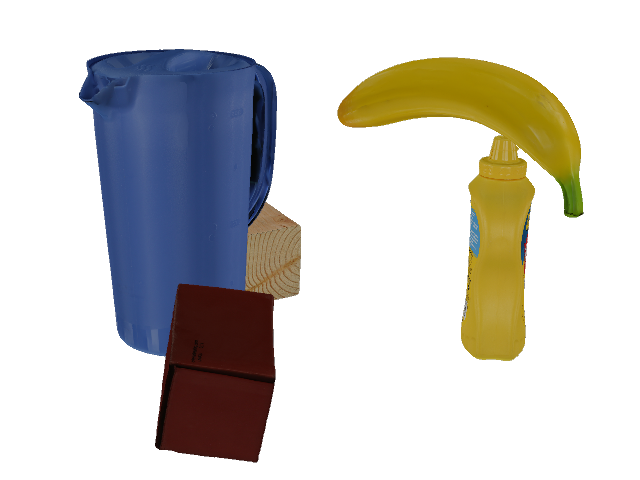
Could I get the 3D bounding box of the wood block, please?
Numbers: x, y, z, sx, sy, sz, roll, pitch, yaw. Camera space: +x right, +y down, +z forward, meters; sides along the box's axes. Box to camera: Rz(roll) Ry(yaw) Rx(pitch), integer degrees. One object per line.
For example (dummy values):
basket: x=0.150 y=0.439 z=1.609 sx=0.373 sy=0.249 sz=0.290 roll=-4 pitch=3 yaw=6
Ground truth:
wood block: x=-0.112 y=-0.004 z=1.293 sx=0.090 sy=0.090 sz=0.206 roll=-11 pitch=26 yaw=-28

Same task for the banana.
banana: x=0.086 y=-0.079 z=0.656 sx=0.198 sy=0.069 sz=0.037 roll=28 pitch=6 yaw=42

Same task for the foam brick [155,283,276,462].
foam brick: x=-0.052 y=0.064 z=0.538 sx=0.053 sy=0.051 sz=0.078 roll=9 pitch=27 yaw=-7

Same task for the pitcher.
pitcher: x=-0.111 y=-0.036 z=0.885 sx=0.149 sy=0.243 sz=0.145 roll=0 pitch=19 yaw=-2

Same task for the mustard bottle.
mustard bottle: x=0.157 y=0.003 z=0.944 sx=0.058 sy=0.192 sz=0.096 roll=3 pitch=17 yaw=8
